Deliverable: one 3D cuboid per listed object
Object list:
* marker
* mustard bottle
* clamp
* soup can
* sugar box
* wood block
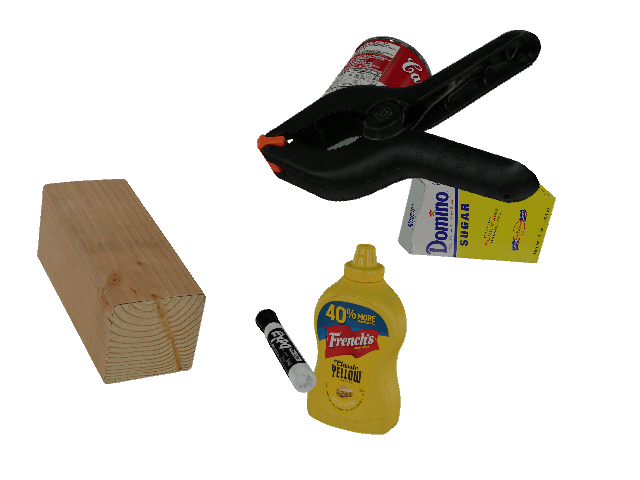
[{"bbox_3d":[-0.030,0.086,0.864,0.020,0.020,0.121,0,21,-19],"label":"marker"},{"bbox_3d":[0.040,0.098,1.095,0.096,0.192,0.058,11,15,26],"label":"mustard bottle"},{"bbox_3d":[0.046,-0.054,0.600,0.172,0.120,0.039,-17,-50,18],"label":"clamp"},{"bbox_3d":[0.036,-0.100,0.815,0.069,0.068,0.102,0,42,34],"label":"soup can"},{"bbox_3d":[0.190,-0.025,1.299,0.176,0.093,0.048,3,23,-20],"label":"sugar box"},{"bbox_3d":[-0.197,0.032,1.028,0.090,0.091,0.206,-6,36,-31],"label":"wood block"}]
